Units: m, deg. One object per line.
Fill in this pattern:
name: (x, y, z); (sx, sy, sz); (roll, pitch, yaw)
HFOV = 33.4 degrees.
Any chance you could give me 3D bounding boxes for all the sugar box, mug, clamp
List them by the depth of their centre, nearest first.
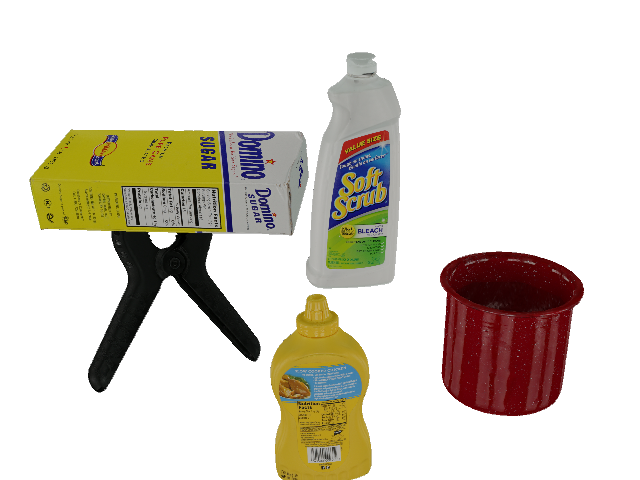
mug: (0.123, 0.058, 0.724); (0.093, 0.081, 0.117); (-1, 25, -3)
sugar box: (-0.100, -0.043, 0.741); (0.176, 0.048, 0.093); (-1, 28, 7)
clamp: (-0.127, 0.025, 0.949); (0.164, 0.210, 0.036); (0, -1, -34)

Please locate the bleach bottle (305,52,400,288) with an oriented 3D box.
bleach bottle: (0.034, -0.074, 1.142); (0.102, 0.251, 0.068); (-3, 24, -5)

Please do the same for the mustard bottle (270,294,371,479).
mustard bottle: (0.000, 0.143, 1.042); (0.096, 0.192, 0.058); (-3, 21, -1)
